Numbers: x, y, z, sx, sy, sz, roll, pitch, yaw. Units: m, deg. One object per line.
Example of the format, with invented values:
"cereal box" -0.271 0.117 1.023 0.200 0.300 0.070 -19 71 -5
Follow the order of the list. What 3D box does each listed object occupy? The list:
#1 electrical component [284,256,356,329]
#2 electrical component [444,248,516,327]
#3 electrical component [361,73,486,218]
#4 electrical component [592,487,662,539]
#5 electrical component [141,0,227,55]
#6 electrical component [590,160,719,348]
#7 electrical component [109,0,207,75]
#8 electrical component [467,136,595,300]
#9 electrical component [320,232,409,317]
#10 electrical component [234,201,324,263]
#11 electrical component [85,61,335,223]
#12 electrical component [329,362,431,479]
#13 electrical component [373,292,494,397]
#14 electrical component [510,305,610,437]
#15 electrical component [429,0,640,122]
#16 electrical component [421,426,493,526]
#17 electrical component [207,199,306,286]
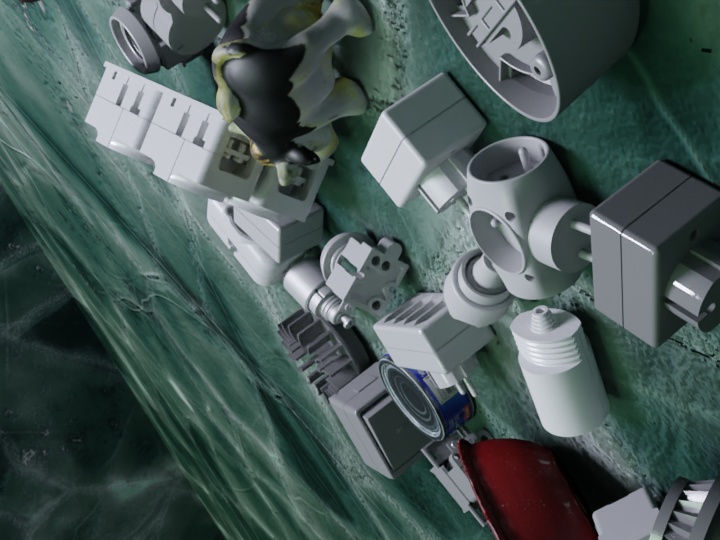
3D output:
"electrical component" -0.033 0.022 0.944 0.078 0.040 0.040 45 159 26
"electrical component" 0.076 0.006 0.656 0.043 0.043 0.062 50 159 14
"electrical component" 0.047 -0.058 0.609 0.076 0.047 0.065 52 161 8
"electrical component" 0.193 0.202 0.668 0.121 0.079 0.063 59 -170 -11
"electrical component" -0.120 -0.201 0.752 0.073 0.052 0.138 47 160 22
"electrical component" 0.146 0.002 0.475 0.077 0.047 0.065 38 155 39
"electrical component" -0.162 -0.192 0.861 0.058 0.057 0.078 43 158 30
"electrical component" 0.098 -0.021 0.555 0.079 0.044 0.077 28 148 51
"electrical component" 0.000 0.000 0.810 0.048 0.066 0.055 25 -172 -33
"electrical component" -0.067 -0.059 0.879 0.066 0.047 0.076 42 145 32
"electrical component" -0.123 -0.097 0.831 0.105 0.060 0.186 19 -173 -43
"electrical component" 0.028 0.141 0.970 0.061 0.062 0.096 15 137 62
"electrical component" 0.061 0.060 0.775 0.075 0.047 0.083 58 161 -11
"electrical component" 0.118 0.055 0.639 0.043 0.043 0.081 27 147 53
"electrical component" 0.065 -0.112 0.448 0.099 0.064 0.099 46 159 23
"electrical component" 0.094 0.163 0.884 0.081 0.042 0.063 50 157 12
"electrical component" -0.091 -0.040 0.957 0.095 0.054 0.059 51 161 10
